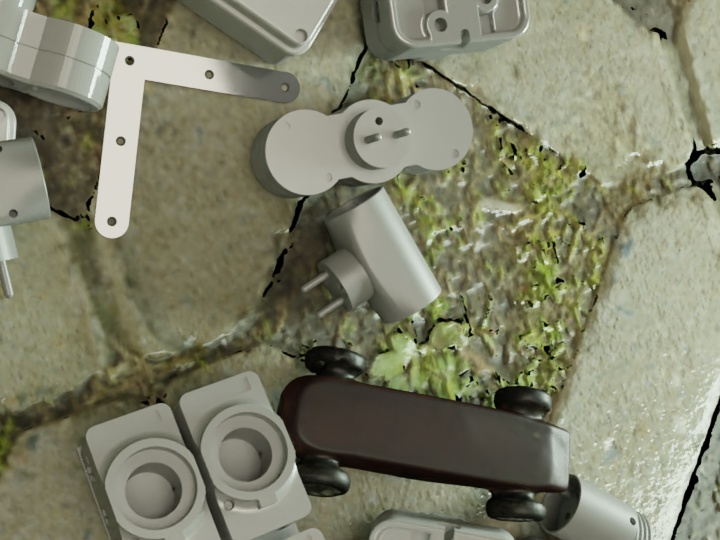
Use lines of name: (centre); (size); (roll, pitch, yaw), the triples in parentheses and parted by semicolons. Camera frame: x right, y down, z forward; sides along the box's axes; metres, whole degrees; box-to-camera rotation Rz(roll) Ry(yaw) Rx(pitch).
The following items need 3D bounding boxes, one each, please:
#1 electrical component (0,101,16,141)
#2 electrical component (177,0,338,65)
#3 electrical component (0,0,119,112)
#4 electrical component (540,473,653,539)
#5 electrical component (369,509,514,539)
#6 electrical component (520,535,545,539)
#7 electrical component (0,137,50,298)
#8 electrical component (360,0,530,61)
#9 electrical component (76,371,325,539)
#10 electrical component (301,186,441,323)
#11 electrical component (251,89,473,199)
electrical component: (-0.248, -0.056, 0.582); (0.113, 0.057, 0.078); (3, 89, -20)
electrical component: (-0.067, -0.186, 0.646); (0.113, 0.057, 0.078); (33, 80, -17)
electrical component: (-0.203, -0.144, 0.601); (0.138, 0.052, 0.073); (16, 85, -19)
electrical component: (0.169, 0.177, 0.739); (0.081, 0.043, 0.043); (30, 81, -18)
electrical component: (0.052, 0.186, 0.680); (0.095, 0.059, 0.053); (10, 86, 3)
electrical component: (0.126, 0.209, 0.719); (0.047, 0.055, 0.055); (27, 81, -14)
electrical component: (-0.197, -0.022, 0.545); (0.077, 0.043, 0.079); (-14, 95, -19)
electrical component: (0.052, -0.166, 0.688); (0.095, 0.059, 0.053); (-9, 93, -19)
electrical component: (-0.076, 0.163, 0.606); (0.105, 0.060, 0.186); (-18, 76, -23)
electrical component: (0.000, 0.000, 0.678); (0.079, 0.044, 0.077); (-34, 101, -17)
electrical component: (0.007, -0.079, 0.665); (0.138, 0.074, 0.052); (-12, 94, -19)
